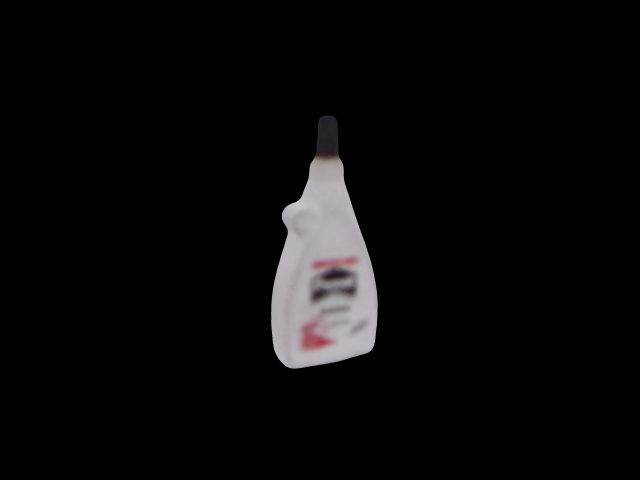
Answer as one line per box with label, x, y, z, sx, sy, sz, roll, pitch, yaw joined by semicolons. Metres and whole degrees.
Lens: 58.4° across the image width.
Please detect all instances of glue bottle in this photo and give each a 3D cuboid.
glue bottle;0.004;0.001;0.400;0.078;0.173;0.037;-8;18;-26
